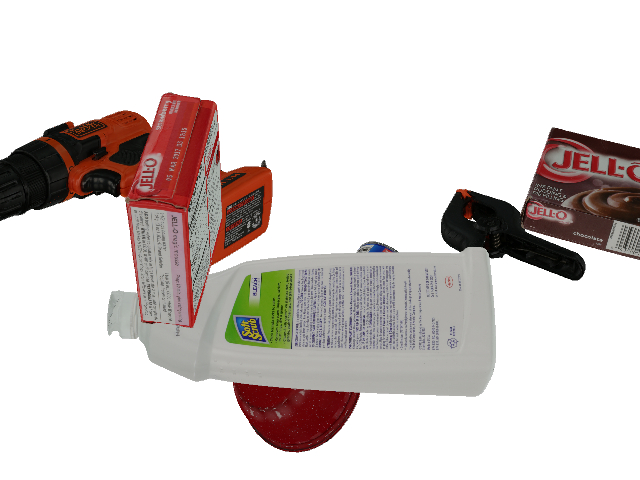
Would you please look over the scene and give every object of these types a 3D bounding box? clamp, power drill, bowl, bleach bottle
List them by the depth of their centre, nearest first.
[{"bbox_3d":[-0.014,0.049,0.714,0.250,0.102,0.068,4,-32,-3],"label":"bleach bottle"},{"bbox_3d":[-0.145,-0.039,0.804,0.188,0.057,0.184,22,34,26],"label":"power drill"},{"bbox_3d":[0.171,0.000,0.997,0.120,0.039,0.171,-1,32,-4],"label":"clamp"},{"bbox_3d":[-0.036,0.129,1.071,0.162,0.162,0.055,0,-14,39],"label":"bowl"}]

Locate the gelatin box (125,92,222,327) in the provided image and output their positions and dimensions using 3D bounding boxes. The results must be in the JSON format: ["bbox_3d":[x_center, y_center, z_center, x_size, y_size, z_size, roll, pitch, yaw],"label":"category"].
[{"bbox_3d":[-0.069,-0.014,0.513,0.030,0.073,0.089,7,-42,3],"label":"gelatin box"}]

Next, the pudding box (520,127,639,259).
[{"bbox_3d":[0.217,-0.035,0.809,0.113,0.039,0.090,17,47,12],"label":"pudding box"}]

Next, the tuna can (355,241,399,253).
[{"bbox_3d":[0.070,0.044,1.219,0.086,0.086,0.033,0,39,49],"label":"tuna can"}]
